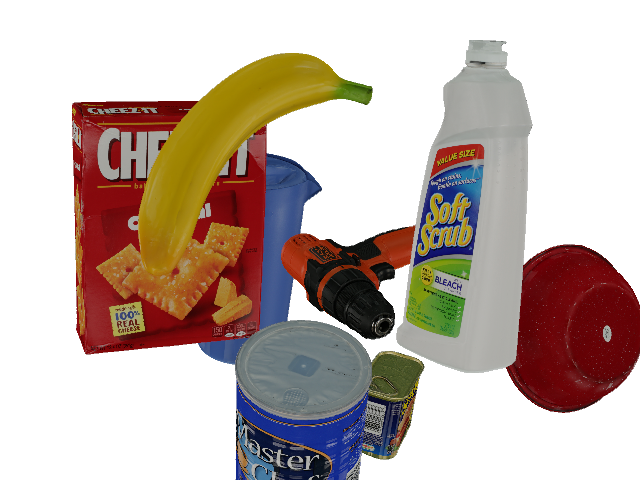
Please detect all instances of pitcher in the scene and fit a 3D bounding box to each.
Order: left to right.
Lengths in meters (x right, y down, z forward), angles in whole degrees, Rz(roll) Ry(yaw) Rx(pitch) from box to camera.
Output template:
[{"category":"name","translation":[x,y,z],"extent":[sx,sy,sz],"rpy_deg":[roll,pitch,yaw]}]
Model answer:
[{"category":"pitcher","translation":[-0.100,0.022,1.280],"extent":[0.149,0.243,0.144],"rpy_deg":[20,26,31]}]

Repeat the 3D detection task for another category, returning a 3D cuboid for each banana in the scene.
[{"category":"banana","translation":[-0.052,-0.061,0.643],"extent":[0.070,0.197,0.037],"rpy_deg":[37,-29,19]}]

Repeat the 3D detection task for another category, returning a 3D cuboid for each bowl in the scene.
[{"category":"bowl","translation":[0.248,0.084,0.998],"extent":[0.161,0.162,0.055],"rpy_deg":[0,1,-27]}]

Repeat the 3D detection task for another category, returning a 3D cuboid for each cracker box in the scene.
[{"category":"cracker box","translation":[-0.134,-0.013,0.951],"extent":[0.164,0.214,0.072],"rpy_deg":[-3,19,-20]}]

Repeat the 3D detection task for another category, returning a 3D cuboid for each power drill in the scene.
[{"category":"power drill","translation":[0.076,0.027,1.044],"extent":[0.187,0.057,0.185],"rpy_deg":[-13,29,-23]}]

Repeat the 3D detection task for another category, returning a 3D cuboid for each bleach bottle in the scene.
[{"category":"bleach bottle","translation":[0.115,-0.030,0.836],"extent":[0.067,0.251,0.103],"rpy_deg":[-7,16,-35]}]

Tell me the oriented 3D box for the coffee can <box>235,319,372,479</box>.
[{"category":"coffee can","translation":[-0.016,0.148,0.836],"extent":[0.103,0.140,0.103],"rpy_deg":[2,37,-2]}]

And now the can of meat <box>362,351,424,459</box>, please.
[{"category":"can of meat","translation":[0.076,0.187,1.213],"extent":[0.057,0.084,0.102],"rpy_deg":[15,24,15]}]
